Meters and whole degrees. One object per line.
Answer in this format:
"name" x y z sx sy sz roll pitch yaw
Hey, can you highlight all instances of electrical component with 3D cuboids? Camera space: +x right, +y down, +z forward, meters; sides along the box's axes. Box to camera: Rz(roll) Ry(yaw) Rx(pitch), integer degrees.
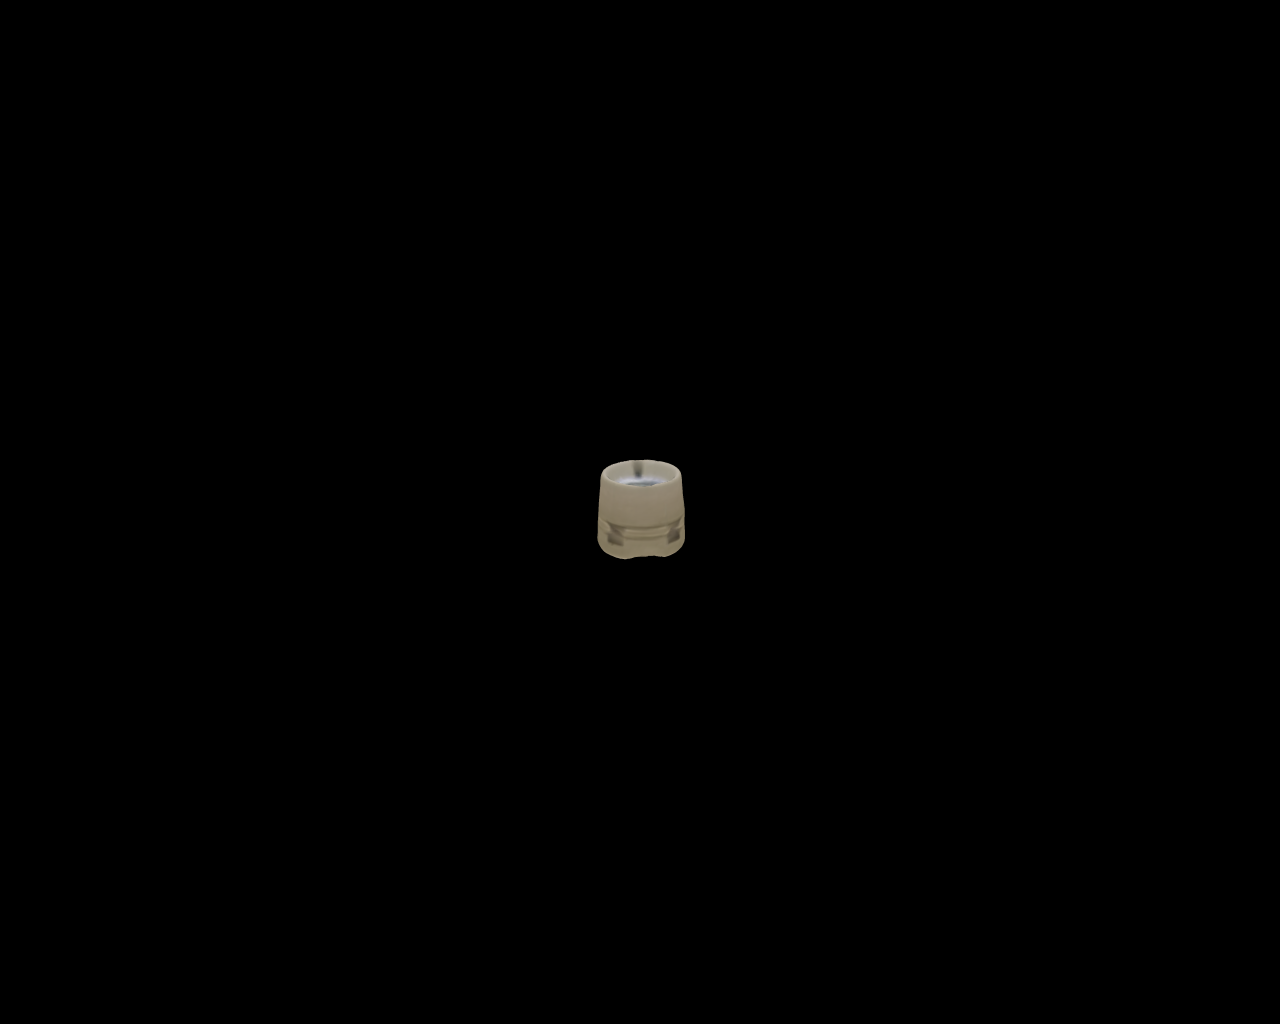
"electrical component" 0.001 -0.003 0.650 0.055 0.047 0.055 0 22 0
